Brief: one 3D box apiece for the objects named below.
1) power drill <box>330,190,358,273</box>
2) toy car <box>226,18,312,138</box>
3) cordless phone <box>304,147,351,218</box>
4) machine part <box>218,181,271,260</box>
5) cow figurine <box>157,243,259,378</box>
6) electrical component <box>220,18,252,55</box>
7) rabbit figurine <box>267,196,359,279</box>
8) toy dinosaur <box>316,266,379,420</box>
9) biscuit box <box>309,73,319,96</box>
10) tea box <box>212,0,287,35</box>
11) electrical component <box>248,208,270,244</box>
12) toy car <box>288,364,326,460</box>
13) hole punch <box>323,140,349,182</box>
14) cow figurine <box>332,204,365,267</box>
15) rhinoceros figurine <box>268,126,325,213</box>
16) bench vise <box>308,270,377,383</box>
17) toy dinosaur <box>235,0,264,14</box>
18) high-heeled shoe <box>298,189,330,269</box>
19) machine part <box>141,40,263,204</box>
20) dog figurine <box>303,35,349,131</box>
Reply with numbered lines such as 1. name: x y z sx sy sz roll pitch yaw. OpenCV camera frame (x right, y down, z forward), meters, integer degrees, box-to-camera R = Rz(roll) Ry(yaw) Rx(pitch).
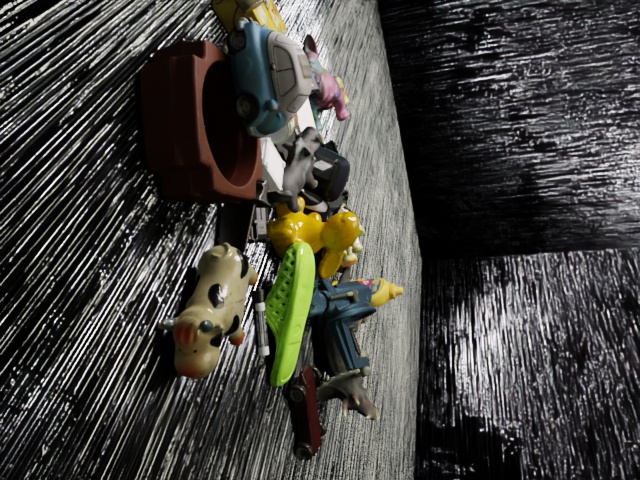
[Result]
1. power drill: 0.058 -0.042 1.474 0.207 0.086 0.232 78 19 -49
2. toy car: -0.063 -0.227 0.751 0.109 0.103 0.161 -44 129 -70
3. cordless phone: 0.010 -0.108 1.208 0.089 0.147 0.184 -34 132 -24
4. machine part: -0.125 -0.031 0.838 0.039 0.084 0.139 60 40 -71
5. cow figurine: -0.145 0.091 0.719 0.127 0.086 0.195 74 21 -52
6. electrical component: -0.130 -0.318 0.892 0.102 0.045 0.078 -49 -171 -16
7. rabbit figurine: -0.002 -0.003 1.072 0.122 0.173 0.162 -72 149 -60
8. toy dinosaur: 0.046 0.230 1.289 0.192 0.131 0.404 11 69 -73
9. biscuit box: -0.085 -0.268 0.934 0.202 0.059 0.062 -30 98 -52
10. tea box: -0.121 -0.394 0.956 0.169 0.068 0.098 55 35 -61
11. electrical component: -0.121 -0.052 0.904 0.075 0.048 0.119 6 81 -73
12. toy car: -0.029 0.349 1.096 0.089 0.053 0.201 -40 128 -58
13. hole punch: 0.006 -0.177 1.313 0.142 0.092 0.115 -50 122 -66
14. cow figurine: 0.057 -0.007 1.290 0.167 0.068 0.098 91 -19 -55
15. rhinoceros figurine: -0.050 -0.141 1.048 0.112 0.073 0.190 76 33 -50
16. bench vise: 0.044 0.180 1.153 0.223 0.129 0.240 2 64 -51
17. toy dinosaur: -0.131 -0.444 0.788 0.198 0.105 0.471 52 36 -13
18. high-heeled shoe: -0.021 0.001 1.183 0.248 0.086 0.145 54 44 -56
19. machine part: -0.157 -0.153 0.740 0.201 0.087 0.201 1 83 -74
20. dog figurine: -0.016 -0.372 1.240 0.192 0.109 0.219 -92 159 -45
